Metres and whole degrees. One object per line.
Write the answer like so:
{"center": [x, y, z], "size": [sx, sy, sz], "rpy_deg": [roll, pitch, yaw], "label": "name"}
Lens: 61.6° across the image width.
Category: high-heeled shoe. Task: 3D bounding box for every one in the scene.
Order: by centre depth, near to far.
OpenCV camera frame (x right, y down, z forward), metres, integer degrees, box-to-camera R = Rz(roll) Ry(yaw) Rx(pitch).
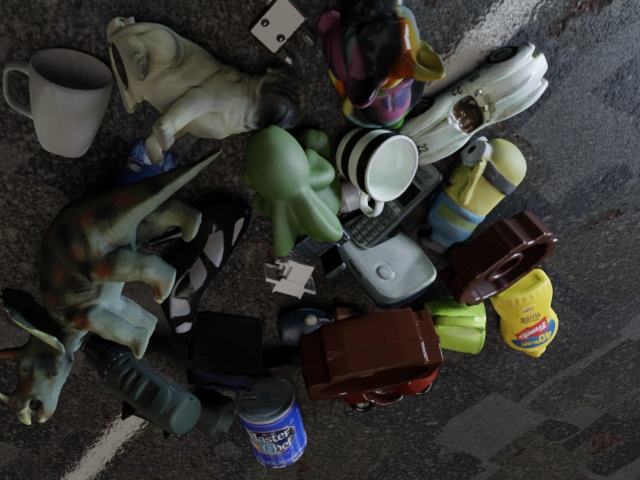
{"center": [-0.165, 0.045, 0.779], "size": [0.145, 0.086, 0.248], "rpy_deg": [-20, 142, -23], "label": "high-heeled shoe"}

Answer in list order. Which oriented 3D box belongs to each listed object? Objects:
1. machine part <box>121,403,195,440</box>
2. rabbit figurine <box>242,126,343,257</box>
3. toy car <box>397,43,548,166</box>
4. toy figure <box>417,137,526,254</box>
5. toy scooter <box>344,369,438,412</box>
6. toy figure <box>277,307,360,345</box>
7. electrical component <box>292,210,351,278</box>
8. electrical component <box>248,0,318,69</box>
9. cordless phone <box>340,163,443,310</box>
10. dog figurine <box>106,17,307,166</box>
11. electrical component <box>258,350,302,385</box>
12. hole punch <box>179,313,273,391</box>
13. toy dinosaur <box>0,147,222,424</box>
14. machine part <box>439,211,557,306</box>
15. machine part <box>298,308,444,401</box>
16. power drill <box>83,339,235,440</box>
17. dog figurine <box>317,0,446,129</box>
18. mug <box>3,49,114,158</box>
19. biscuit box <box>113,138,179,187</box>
{"center": [-0.284, 0.319, 0.962], "size": [0.138, 0.039, 0.084], "rpy_deg": [30, 124, -29], "label": "machine part"}
{"center": [-0.042, -0.060, 0.628], "size": [0.121, 0.159, 0.170], "rpy_deg": [-18, 164, 10], "label": "rabbit figurine"}
{"center": [0.194, -0.171, 0.683], "size": [0.202, 0.056, 0.073], "rpy_deg": [-31, 124, 13], "label": "toy car"}
{"center": [0.208, -0.061, 0.750], "size": [0.089, 0.082, 0.180], "rpy_deg": [17, 118, -22], "label": "toy figure"}
{"center": [0.111, 0.234, 0.948], "size": [0.184, 0.075, 0.135], "rpy_deg": [-26, 124, 14], "label": "toy scooter"}
{"center": [0.010, 0.137, 0.869], "size": [0.154, 0.064, 0.057], "rpy_deg": [-5, 88, -13], "label": "toy figure"}
{"center": [-0.002, -0.002, 0.731], "size": [0.075, 0.119, 0.047], "rpy_deg": [-35, 124, 17], "label": "electrical component"}
{"center": [-0.050, -0.244, 0.610], "size": [0.063, 0.021, 0.094], "rpy_deg": [-41, 122, 19], "label": "electrical component"}
{"center": [0.119, -0.009, 0.734], "size": [0.184, 0.147, 0.088], "rpy_deg": [-48, 147, 19], "label": "cordless phone"}
{"center": [-0.123, -0.187, 0.611], "size": [0.190, 0.121, 0.172], "rpy_deg": [-26, 107, -25], "label": "dog figurine"}
{"center": [-0.069, 0.219, 0.911], "size": [0.102, 0.078, 0.045], "rpy_deg": [-13, 103, -7], "label": "electrical component"}
{"center": [-0.153, 0.190, 0.849], "size": [0.142, 0.116, 0.092], "rpy_deg": [14, 129, -18], "label": "hole punch"}
{"center": [-0.268, 0.030, 0.638], "size": [0.192, 0.131, 0.404], "rpy_deg": [22, 111, -14], "label": "toy dinosaur"}
{"center": [0.265, 0.029, 0.799], "size": [0.179, 0.056, 0.179], "rpy_deg": [-23, 151, -14], "label": "machine part"}
{"center": [0.071, 0.174, 0.810], "size": [0.202, 0.087, 0.200], "rpy_deg": [-10, 155, -2], "label": "machine part"}
{"center": [-0.242, 0.236, 0.849], "size": [0.086, 0.232, 0.207], "rpy_deg": [-56, 139, -18], "label": "power drill"}
{"center": [0.065, -0.173, 0.561], "size": [0.108, 0.219, 0.191], "rpy_deg": [-16, 125, 6], "label": "dog figurine"}
{"center": [-0.294, -0.148, 0.602], "size": [0.109, 0.081, 0.107], "rpy_deg": [8, 132, -21], "label": "mug"}
{"center": [-0.256, -0.030, 0.702], "size": [0.059, 0.063, 0.202], "rpy_deg": [25, 117, -23], "label": "biscuit box"}
